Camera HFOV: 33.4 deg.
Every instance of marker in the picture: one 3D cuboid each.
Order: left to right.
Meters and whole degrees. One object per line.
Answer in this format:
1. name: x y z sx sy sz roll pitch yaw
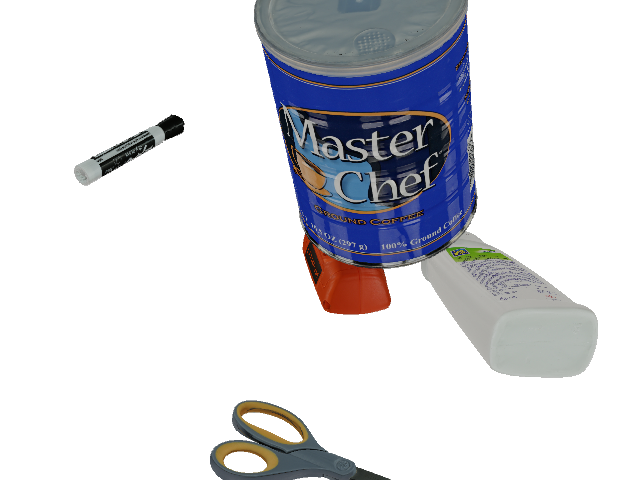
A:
1. marker: -0.164 -0.081 0.934 0.020 0.020 0.120 0 27 43

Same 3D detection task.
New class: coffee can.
1. coffee can: 0.028 -0.069 0.556 0.103 0.102 0.140 0 -42 11

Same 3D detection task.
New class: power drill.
1. power drill: 0.026 -0.043 0.761 0.057 0.188 0.184 -1 32 -9

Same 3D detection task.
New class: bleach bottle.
1. bleach bottle: 0.163 0.045 1.018 0.102 0.068 0.251 2 20 -13

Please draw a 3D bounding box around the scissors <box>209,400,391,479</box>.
1. scissors: -0.001 0.184 0.820 0.202 0.016 0.096 27 40 31
